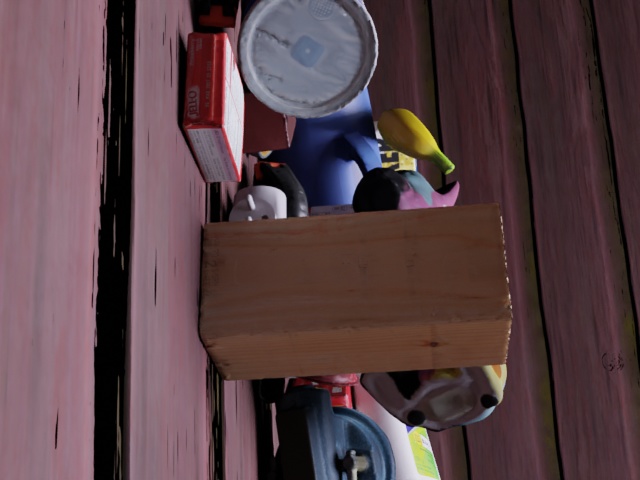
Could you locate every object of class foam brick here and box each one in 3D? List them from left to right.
[{"bbox_3d":[-0.051,-0.111,0.901,0.078,0.051,0.053,-82,167,-66],"label":"foam brick"}]

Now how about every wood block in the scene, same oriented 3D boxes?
[{"bbox_3d":[0.026,0.039,0.756,0.091,0.206,0.090,77,10,-61],"label":"wood block"}]

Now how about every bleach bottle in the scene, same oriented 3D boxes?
[{"bbox_3d":[0.072,0.176,1.180,0.102,0.068,0.251,36,36,-55],"label":"bleach bottle"}]

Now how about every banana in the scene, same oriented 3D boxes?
[{"bbox_3d":[0.085,-0.103,1.077,0.069,0.037,0.198,55,3,-13],"label":"banana"}]

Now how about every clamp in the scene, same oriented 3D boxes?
[{"bbox_3d":[-0.072,-0.233,0.831,0.120,0.039,0.171,75,20,-72],"label":"clamp"},{"bbox_3d":[-0.035,0.026,0.923,0.165,0.036,0.210,118,-32,-45],"label":"clamp"}]

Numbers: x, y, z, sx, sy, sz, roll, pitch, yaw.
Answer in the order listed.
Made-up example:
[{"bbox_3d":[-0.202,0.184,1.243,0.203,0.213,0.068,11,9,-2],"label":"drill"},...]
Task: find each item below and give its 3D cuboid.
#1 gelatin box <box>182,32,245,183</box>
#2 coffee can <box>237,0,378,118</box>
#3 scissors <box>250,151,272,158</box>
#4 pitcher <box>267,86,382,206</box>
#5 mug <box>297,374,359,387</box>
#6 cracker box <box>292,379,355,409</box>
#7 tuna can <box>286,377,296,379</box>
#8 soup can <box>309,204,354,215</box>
[{"bbox_3d":[-0.074,-0.091,0.744,0.089,0.030,0.073,77,12,-68],"label":"gelatin box"},{"bbox_3d":[-0.012,-0.166,0.834,0.140,0.103,0.103,-96,180,-65],"label":"coffee can"},{"bbox_3d":[-0.033,-0.174,1.001,0.096,0.016,0.201,53,52,-62],"label":"scissors"},{"bbox_3d":[0.012,-0.070,1.114,0.145,0.149,0.243,-50,134,-67],"label":"pitcher"},{"bbox_3d":[0.010,0.082,0.990,0.117,0.093,0.081,8,99,-48],"label":"mug"},{"bbox_3d":[0.010,0.251,1.203,0.164,0.072,0.214,-76,160,-79],"label":"cracker box"},{"bbox_3d":[-0.030,0.097,1.075,0.086,0.034,0.086,-4,90,-85],"label":"tuna can"},{"bbox_3d":[-0.007,0.001,1.021,0.068,0.102,0.068,-4,90,-84],"label":"soup can"}]
